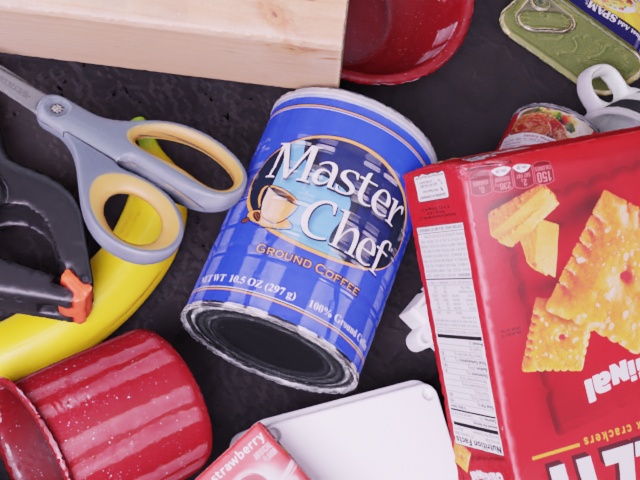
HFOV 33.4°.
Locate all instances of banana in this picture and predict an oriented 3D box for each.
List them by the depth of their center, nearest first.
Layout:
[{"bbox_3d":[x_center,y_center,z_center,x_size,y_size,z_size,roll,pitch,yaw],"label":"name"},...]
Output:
[{"bbox_3d":[-0.128,0.021,0.581,0.070,0.037,0.197,29,62,12],"label":"banana"}]

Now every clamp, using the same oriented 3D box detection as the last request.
[{"bbox_3d":[-0.176,-0.027,0.559,0.171,0.039,0.120,34,67,6],"label":"clamp"}]

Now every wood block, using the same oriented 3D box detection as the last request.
[{"bbox_3d":[-0.086,-0.144,0.575,0.206,0.091,0.090,7,82,1],"label":"wood block"}]

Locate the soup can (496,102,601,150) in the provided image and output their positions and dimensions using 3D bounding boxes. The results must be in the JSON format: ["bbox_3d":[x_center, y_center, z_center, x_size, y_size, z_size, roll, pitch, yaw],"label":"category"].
[{"bbox_3d":[0.133,-0.027,0.678,0.068,0.069,0.102,34,65,-9],"label":"soup can"}]

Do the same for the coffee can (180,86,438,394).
[{"bbox_3d":[-0.004,0.001,0.596,0.102,0.103,0.140,27,66,-12],"label":"coffee can"}]

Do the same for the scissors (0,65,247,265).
[{"bbox_3d":[-0.138,-0.049,0.556,0.201,0.016,0.096,20,55,0],"label":"scissors"}]

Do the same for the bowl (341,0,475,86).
[{"bbox_3d":[0.016,-0.163,0.681,0.162,0.055,0.162,6,72,-20],"label":"bowl"}]

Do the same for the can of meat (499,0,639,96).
[{"bbox_3d":[0.188,-0.166,0.750,0.102,0.058,0.084,32,63,-10],"label":"can of meat"}]

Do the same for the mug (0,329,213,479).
[{"bbox_3d":[-0.106,0.106,0.538,0.081,0.093,0.117,-24,116,-33],"label":"mug"}]

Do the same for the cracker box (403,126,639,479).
[{"bbox_3d":[0.148,0.051,0.571,0.164,0.072,0.214,-11,91,-21],"label":"cracker box"}]

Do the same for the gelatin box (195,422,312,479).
[{"bbox_3d":[-0.038,0.146,0.523,0.089,0.030,0.073,-42,82,-8],"label":"gelatin box"}]
